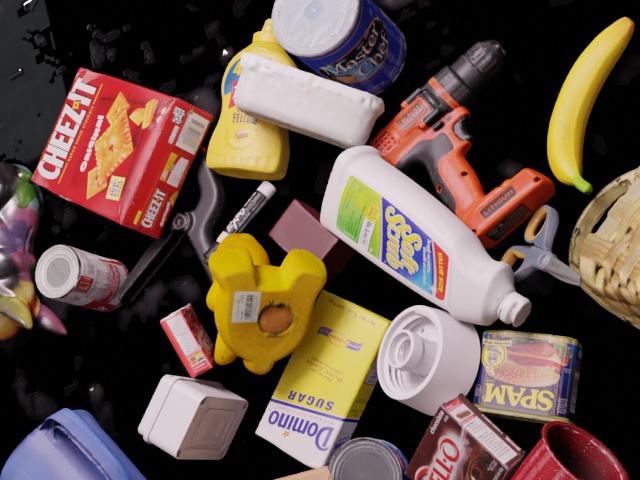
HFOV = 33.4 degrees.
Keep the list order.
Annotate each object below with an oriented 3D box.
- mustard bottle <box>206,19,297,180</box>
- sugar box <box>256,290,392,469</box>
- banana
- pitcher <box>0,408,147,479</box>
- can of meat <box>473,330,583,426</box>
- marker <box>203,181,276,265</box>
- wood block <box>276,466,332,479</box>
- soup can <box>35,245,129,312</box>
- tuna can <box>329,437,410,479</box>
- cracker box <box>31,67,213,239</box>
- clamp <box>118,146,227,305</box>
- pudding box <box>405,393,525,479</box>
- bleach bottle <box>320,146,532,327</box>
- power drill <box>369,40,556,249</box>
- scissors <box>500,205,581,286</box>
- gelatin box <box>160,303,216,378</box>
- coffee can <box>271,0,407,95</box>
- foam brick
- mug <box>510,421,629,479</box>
[{"bbox_3d":[-0.072,-0.170,1.267,0.096,0.058,0.191,6,80,25],"label":"mustard bottle"},{"bbox_3d":[0.009,0.153,1.156,0.093,0.048,0.176,25,89,29],"label":"sugar box"},{"bbox_3d":[0.272,-0.135,1.092,0.070,0.037,0.198,5,74,40],"label":"banana"},{"bbox_3d":[-0.236,0.306,1.192,0.243,0.149,0.145,38,91,25],"label":"pitcher"},{"bbox_3d":[0.205,0.136,1.055,0.102,0.057,0.084,4,78,28],"label":"can of meat"},{"bbox_3d":[-0.095,-0.018,1.244,0.020,0.020,0.121,31,75,29],"label":"marker"},{"bbox_3d":[-0.084,0.305,1.083,0.205,0.090,0.091,-11,69,-15],"label":"wood block"},{"bbox_3d":[-0.288,0.047,1.300,0.069,0.102,0.068,-6,75,25],"label":"soup can"},{"bbox_3d":[0.052,0.251,1.117,0.086,0.033,0.086,-7,75,25],"label":"tuna can"},{"bbox_3d":[-0.249,-0.111,1.312,0.214,0.072,0.164,22,88,42],"label":"cracker box"},{"bbox_3d":[-0.170,-0.013,1.291,0.165,0.036,0.210,-5,77,24],"label":"clamp"},{"bbox_3d":[0.141,0.220,1.047,0.090,0.039,0.114,42,131,26],"label":"pudding box"},{"bbox_3d":[0.111,0.003,1.086,0.251,0.067,0.103,36,122,34],"label":"bleach bottle"},{"bbox_3d":[0.164,-0.099,1.133,0.185,0.057,0.188,-44,60,15],"label":"power drill"},{"bbox_3d":[0.223,0.004,1.019,0.016,0.202,0.096,30,80,-9],"label":"scissors"},{"bbox_3d":[-0.145,0.113,1.207,0.030,0.089,0.073,-29,91,1],"label":"gelatin box"},{"bbox_3d":[0.024,-0.228,1.185,0.103,0.140,0.103,-7,75,25],"label":"coffee can"},{"bbox_3d":[-0.008,0.001,1.198,0.078,0.051,0.053,43,100,28],"label":"foam brick"},{"bbox_3d":[0.231,0.229,0.988,0.082,0.117,0.093,-59,44,25],"label":"mug"}]
